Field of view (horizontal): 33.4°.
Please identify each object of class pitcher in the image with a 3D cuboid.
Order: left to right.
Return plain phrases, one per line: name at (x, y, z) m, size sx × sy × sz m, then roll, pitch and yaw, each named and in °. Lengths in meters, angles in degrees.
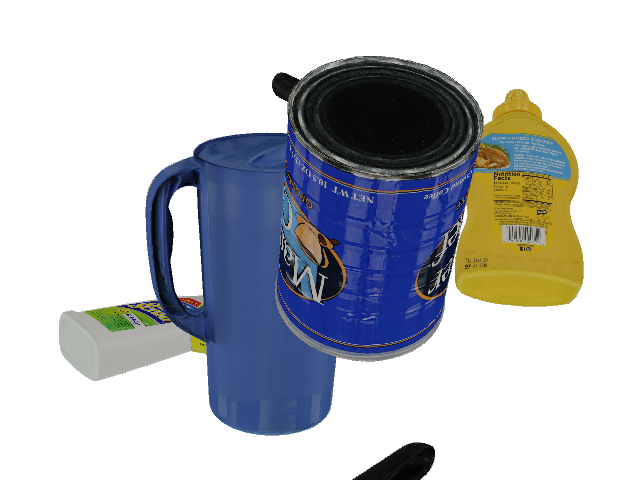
pitcher at (-0.050, 0.036, 0.897) m, size 0.149 × 0.243 × 0.144 m, roll 10°, pitch 20°, yaw 23°

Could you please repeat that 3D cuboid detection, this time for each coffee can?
coffee can at (0.029, -0.016, 0.596) m, size 0.102 × 0.140 × 0.103 m, roll 3°, pitch 44°, yaw -3°

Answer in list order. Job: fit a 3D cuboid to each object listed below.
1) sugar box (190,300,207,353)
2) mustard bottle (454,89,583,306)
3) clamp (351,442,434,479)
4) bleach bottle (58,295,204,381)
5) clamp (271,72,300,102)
sugar box at (-0.056, 0.060, 1.082) m, size 0.093 × 0.048 × 0.176 m, roll 6°, pitch 26°, yaw 16°
mustard bottle at (0.159, -0.043, 0.861) m, size 0.096 × 0.191 × 0.058 m, roll 4°, pitch -30°, yaw 3°
clamp at (-0.011, 0.186, 0.646) m, size 0.210 × 0.036 × 0.164 m, roll -4°, pitch 28°, yaw 4°
bleach bottle at (-0.196, 0.107, 1.354) m, size 0.250 × 0.068 × 0.103 m, roll -13°, pitch 28°, yaw -38°
clamp at (0.027, -0.122, 1.044) m, size 0.120 × 0.039 × 0.171 m, roll -10°, pitch 41°, yaw -16°
